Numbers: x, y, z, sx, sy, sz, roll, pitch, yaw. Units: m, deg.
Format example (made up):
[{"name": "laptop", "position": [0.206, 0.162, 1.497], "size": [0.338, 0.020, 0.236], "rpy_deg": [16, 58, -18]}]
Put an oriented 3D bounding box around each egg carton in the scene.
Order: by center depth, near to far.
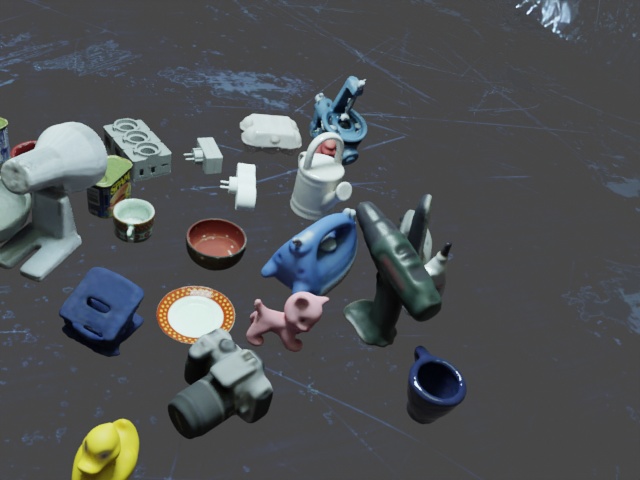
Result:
[{"name": "egg carton", "position": [-0.123, -0.260, 1.423], "size": [0.150, 0.069, 0.107], "rpy_deg": [1, 42, -18]}]

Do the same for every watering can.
[{"name": "watering can", "position": [0.007, -0.139, 1.225], "size": [0.172, 0.194, 0.101], "rpy_deg": [33, 43, 20]}]

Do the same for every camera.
[{"name": "camera", "position": [-0.157, 0.211, 0.834], "size": [0.142, 0.101, 0.137], "rpy_deg": [39, 45, 26]}]

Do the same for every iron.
[{"name": "iron", "position": [0.010, 0.004, 1.100], "size": [0.118, 0.141, 0.259], "rpy_deg": [34, 43, 21]}]

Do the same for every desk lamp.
[{"name": "desk lamp", "position": [-0.462, -0.075, 0.979], "size": [0.118, 0.213, 0.203], "rpy_deg": [19, 39, 4]}]

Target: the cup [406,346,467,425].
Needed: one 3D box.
[{"name": "cup", "position": [0.169, 0.238, 0.915], "size": [0.092, 0.095, 0.117], "rpy_deg": [-3, 43, -21]}]

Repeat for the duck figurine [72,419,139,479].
[{"name": "duck figurine", "position": [-0.276, 0.269, 0.738], "size": [0.077, 0.086, 0.105], "rpy_deg": [21, 40, 6]}]

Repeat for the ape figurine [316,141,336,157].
[{"name": "ape figurine", "position": [0.014, -0.205, 1.386], "size": [0.078, 0.092, 0.076], "rpy_deg": [12, 39, -4]}]

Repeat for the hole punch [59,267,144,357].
[{"name": "hole punch", "position": [-0.339, 0.111, 0.897], "size": [0.108, 0.091, 0.101], "rpy_deg": [24, 40, 10]}]

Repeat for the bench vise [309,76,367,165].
[{"name": "bench vise", "position": [0.040, -0.324, 1.433], "size": [0.207, 0.220, 0.122], "rpy_deg": [39, 45, 26]}]

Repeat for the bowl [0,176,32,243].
[{"name": "bowl", "position": [-0.593, -0.039, 1.002], "size": [0.167, 0.075, 0.167], "rpy_deg": [9, 40, -8]}]

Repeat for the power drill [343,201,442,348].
[{"name": "power drill", "position": [0.110, 0.075, 0.997], "size": [0.076, 0.208, 0.229], "rpy_deg": [-15, 48, -31]}]

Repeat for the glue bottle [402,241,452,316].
[{"name": "glue bottle", "position": [0.210, 0.069, 1.066], "size": [0.078, 0.173, 0.037], "rpy_deg": [-16, 49, -32]}]

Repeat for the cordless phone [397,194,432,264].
[{"name": "cordless phone", "position": [0.205, -0.029, 1.169], "size": [0.094, 0.185, 0.147], "rpy_deg": [18, 39, 3]}]

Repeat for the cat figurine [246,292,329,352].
[{"name": "cat figurine", "position": [-0.052, 0.124, 0.958], "size": [0.128, 0.118, 0.067], "rpy_deg": [9, 40, -9]}]
